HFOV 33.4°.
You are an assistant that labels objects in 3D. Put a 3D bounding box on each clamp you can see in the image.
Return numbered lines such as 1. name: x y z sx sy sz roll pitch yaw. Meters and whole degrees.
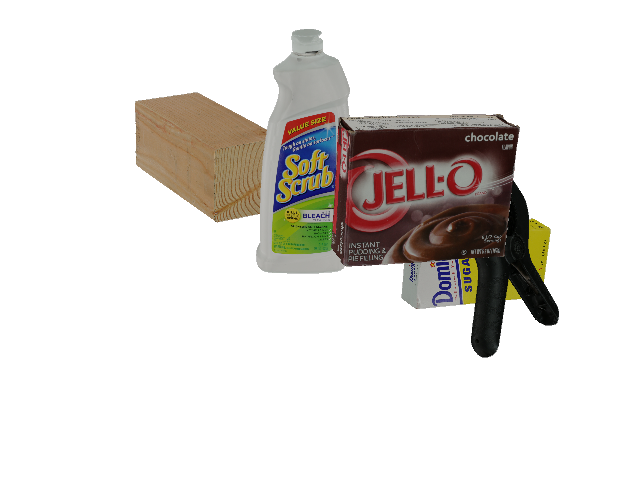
1. clamp: 0.155 0.017 0.939 0.039 0.171 0.120 -12 12 39

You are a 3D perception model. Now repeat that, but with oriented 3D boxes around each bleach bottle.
1. bleach bottle: -0.020 -0.090 1.097 0.102 0.251 0.068 0 26 3

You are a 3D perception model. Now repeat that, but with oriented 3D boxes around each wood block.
1. wood block: -0.137 -0.104 1.274 0.090 0.090 0.206 -13 28 -32

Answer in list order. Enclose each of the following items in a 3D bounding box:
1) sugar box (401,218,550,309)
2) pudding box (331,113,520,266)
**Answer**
1. sugar box: 0.187 0.028 1.282 0.176 0.093 0.048 -6 20 -23
2. pudding box: 0.065 -0.034 0.683 0.113 0.090 0.039 -4 25 -15
